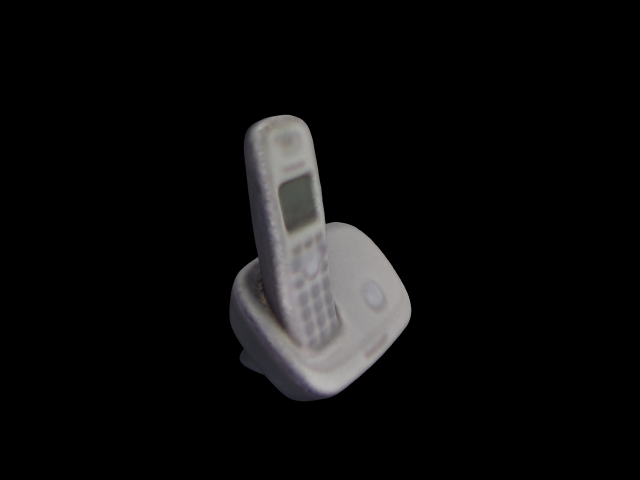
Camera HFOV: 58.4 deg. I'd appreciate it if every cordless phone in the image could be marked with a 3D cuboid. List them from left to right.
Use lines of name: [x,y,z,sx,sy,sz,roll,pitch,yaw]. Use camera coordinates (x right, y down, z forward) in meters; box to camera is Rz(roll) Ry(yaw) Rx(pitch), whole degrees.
cordless phone: [0.004,0.001,0.400,0.093,0.185,0.148,14,27,29]
